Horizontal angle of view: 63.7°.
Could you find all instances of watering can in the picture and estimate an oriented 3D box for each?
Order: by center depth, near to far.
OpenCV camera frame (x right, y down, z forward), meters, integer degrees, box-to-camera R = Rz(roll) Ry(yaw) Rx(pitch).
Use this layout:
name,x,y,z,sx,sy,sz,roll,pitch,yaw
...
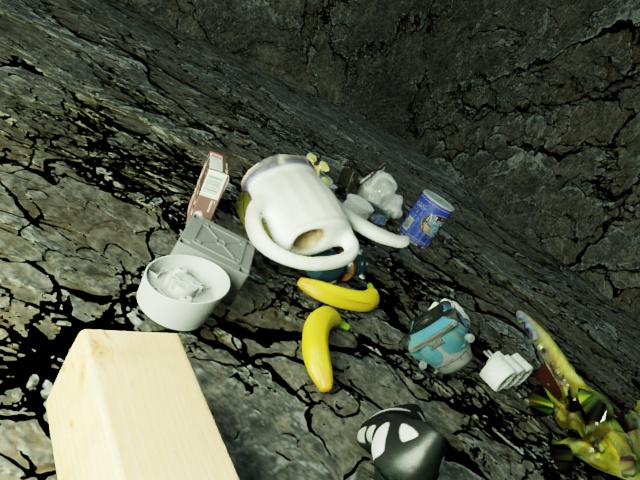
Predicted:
name,x,y,z,sx,sy,sz,roll,pitch,yaw
watering can,0.003,-0.046,0.909,0.349,0.228,0.102,-5,-35,-44

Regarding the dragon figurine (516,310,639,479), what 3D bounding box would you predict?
name,x,y,z,sx,sy,sz,roll,pitch,yaw
dragon figurine,0.495,0.309,0.880,0.241,0.420,0.120,20,-50,-26

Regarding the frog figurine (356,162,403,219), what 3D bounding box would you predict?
name,x,y,z,sx,sy,sz,roll,pitch,yaw
frog figurine,0.189,-0.131,1.550,0.121,0.159,0.140,-33,3,45
